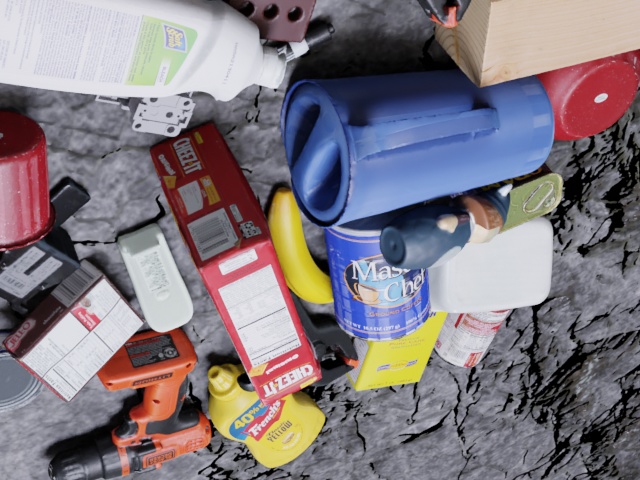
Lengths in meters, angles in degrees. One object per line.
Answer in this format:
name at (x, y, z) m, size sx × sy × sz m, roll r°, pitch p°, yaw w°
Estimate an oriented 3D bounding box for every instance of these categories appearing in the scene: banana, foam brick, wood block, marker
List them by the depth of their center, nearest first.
foam brick at (-0.048, -0.197, 0.863) m, size 0.078 × 0.051 × 0.053 m, roll -2°, pitch 131°, yaw -30°
marker at (-0.042, -0.158, 0.929) m, size 0.121 × 0.020 × 0.020 m, roll -29°, pitch 139°, yaw -3°
wood block at (0.219, -0.219, 0.972) m, size 0.205 × 0.090 × 0.091 m, roll -16°, pitch 136°, yaw -17°
banana at (-0.015, 0.019, 1.110) m, size 0.069 × 0.037 × 0.197 m, roll -58°, pitch 143°, yaw -13°

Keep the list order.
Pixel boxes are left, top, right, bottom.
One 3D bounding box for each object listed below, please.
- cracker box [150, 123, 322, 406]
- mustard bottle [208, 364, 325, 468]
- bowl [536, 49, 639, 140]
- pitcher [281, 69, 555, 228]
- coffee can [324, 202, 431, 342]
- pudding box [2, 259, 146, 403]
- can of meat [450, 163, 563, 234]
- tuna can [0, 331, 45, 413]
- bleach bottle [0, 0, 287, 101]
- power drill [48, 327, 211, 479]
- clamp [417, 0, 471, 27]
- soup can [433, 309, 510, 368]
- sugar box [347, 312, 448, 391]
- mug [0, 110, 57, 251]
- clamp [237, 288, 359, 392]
cracker box at (-0.074, 0.024, 0.980) m, size 0.072 × 0.164 × 0.213 m, roll -24°, pitch 138°, yaw -5°
mustard bottle at (-0.073, 0.191, 1.224) m, size 0.096 × 0.058 × 0.191 m, roll -40°, pitch 138°, yaw 0°
bowl at (0.271, -0.158, 1.090) m, size 0.162 × 0.055 × 0.162 m, roll -17°, pitch 137°, yaw -17°
pitcher at (0.099, -0.097, 0.984) m, size 0.242 × 0.149 × 0.145 m, roll -12°, pitch 136°, yaw -26°
coffee can at (0.058, 0.017, 1.081) m, size 0.102 × 0.103 × 0.140 m, roll -19°, pitch 127°, yaw -14°
pudding box at (-0.233, 0.088, 1.018) m, size 0.113 × 0.039 × 0.090 m, roll -46°, pitch 142°, yaw -13°
can of meat at (0.187, -0.060, 1.113) m, size 0.102 × 0.084 × 0.057 m, roll -23°, pitch 138°, yaw -9°
tuna can at (-0.312, 0.129, 1.038) m, size 0.086 × 0.034 × 0.086 m, roll -17°, pitch 137°, yaw -16°
bleach bottle at (-0.149, -0.147, 0.799) m, size 0.250 × 0.068 × 0.103 m, roll 10°, pitch 125°, yaw -21°
power drill at (-0.203, 0.183, 1.142) m, size 0.184 × 0.057 × 0.188 m, roll -15°, pitch 139°, yaw -23°
clamp at (0.092, -0.276, 0.852) m, size 0.164 × 0.036 × 0.210 m, roll -6°, pitch 117°, yaw -22°
soup can at (0.181, 0.095, 1.275) m, size 0.068 × 0.068 × 0.102 m, roll -1°, pitch 131°, yaw -30°
sugar box at (0.096, 0.097, 1.242) m, size 0.093 × 0.048 × 0.176 m, roll -6°, pitch 134°, yaw -27°
mug at (-0.271, -0.053, 0.854) m, size 0.117 × 0.093 × 0.081 m, roll 12°, pitch 126°, yaw 6°
clamp at (-0.014, 0.112, 1.188) m, size 0.171 × 0.039 × 0.120 m, roll 8°, pitch 107°, yaw -50°
